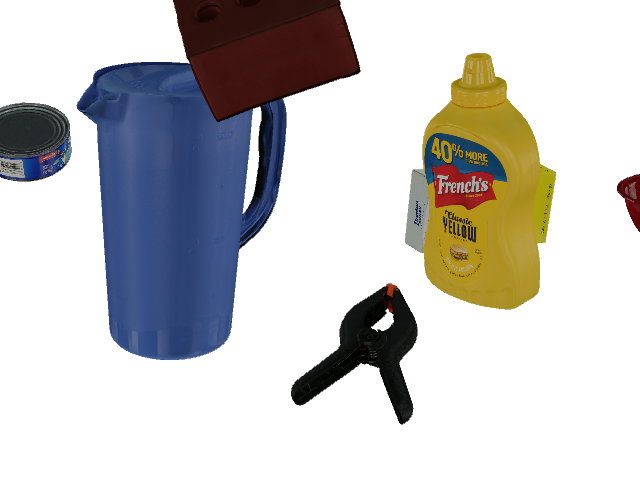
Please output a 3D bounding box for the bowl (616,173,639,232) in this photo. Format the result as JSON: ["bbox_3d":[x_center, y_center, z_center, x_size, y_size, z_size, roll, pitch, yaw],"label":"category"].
[{"bbox_3d":[0.366,-0.021,1.025,0.162,0.055,0.162,0,19,0],"label":"bowl"}]

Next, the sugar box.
[{"bbox_3d":[0.189,-0.039,1.255,0.176,0.093,0.048,-6,21,-26],"label":"sugar box"}]

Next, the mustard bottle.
[{"bbox_3d":[0.121,-0.048,0.813,0.058,0.192,0.096,-24,31,-36],"label":"mustard bottle"}]

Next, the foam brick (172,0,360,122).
[{"bbox_3d":[-0.027,-0.104,0.523,0.078,0.053,0.051,-19,-32,5],"label":"foam brick"}]

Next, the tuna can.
[{"bbox_3d":[-0.284,-0.095,1.030,0.086,0.034,0.086,3,42,-3],"label":"tuna can"}]

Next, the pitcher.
[{"bbox_3d":[-0.117,-0.028,0.917,0.149,0.243,0.145,7,21,8],"label":"pitcher"}]

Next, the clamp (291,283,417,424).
[{"bbox_3d":[0.059,0.113,1.062,0.120,0.039,0.171,18,50,20],"label":"clamp"}]
